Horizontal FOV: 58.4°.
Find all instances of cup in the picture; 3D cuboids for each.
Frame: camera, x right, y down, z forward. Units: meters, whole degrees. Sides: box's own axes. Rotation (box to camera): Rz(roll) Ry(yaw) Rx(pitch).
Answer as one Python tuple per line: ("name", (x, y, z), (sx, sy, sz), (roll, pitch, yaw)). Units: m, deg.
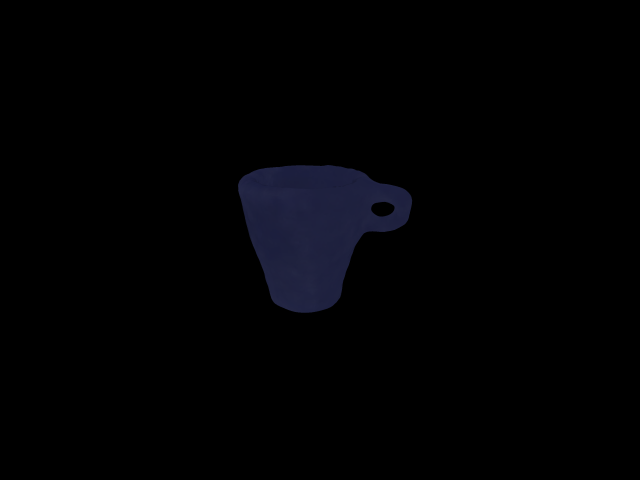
("cup", (0.004, 0.001, 0.400), (0.117, 0.095, 0.092), (4, 19, 12))
